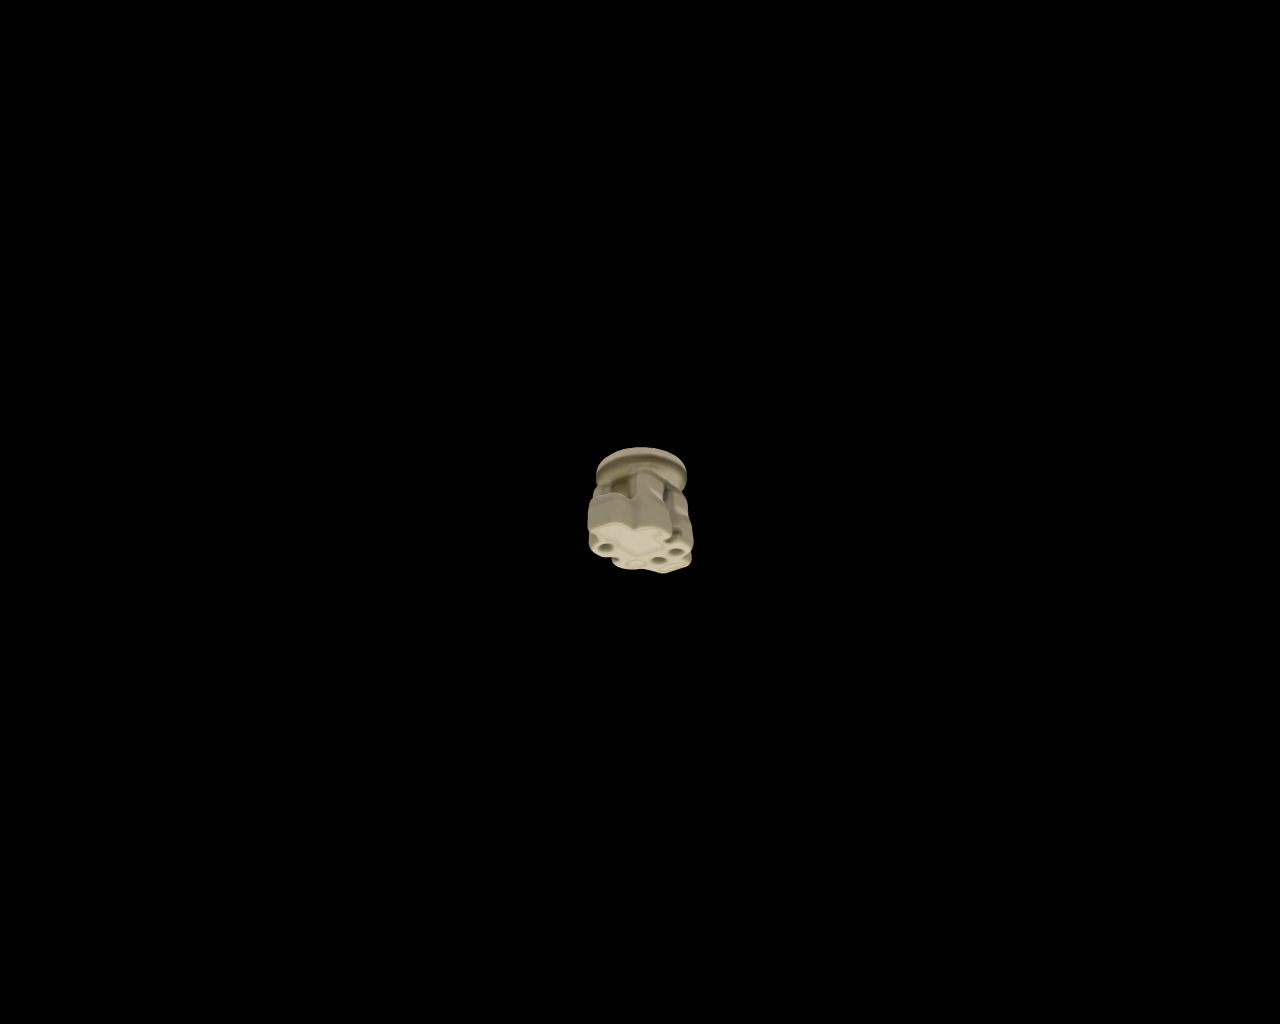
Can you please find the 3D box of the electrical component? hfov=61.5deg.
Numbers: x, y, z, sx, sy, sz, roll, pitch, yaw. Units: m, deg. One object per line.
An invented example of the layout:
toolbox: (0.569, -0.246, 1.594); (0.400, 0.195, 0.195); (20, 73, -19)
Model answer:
electrical component: (0.001, -0.003, 0.650); (0.058, 0.057, 0.078); (-19, -34, 31)
